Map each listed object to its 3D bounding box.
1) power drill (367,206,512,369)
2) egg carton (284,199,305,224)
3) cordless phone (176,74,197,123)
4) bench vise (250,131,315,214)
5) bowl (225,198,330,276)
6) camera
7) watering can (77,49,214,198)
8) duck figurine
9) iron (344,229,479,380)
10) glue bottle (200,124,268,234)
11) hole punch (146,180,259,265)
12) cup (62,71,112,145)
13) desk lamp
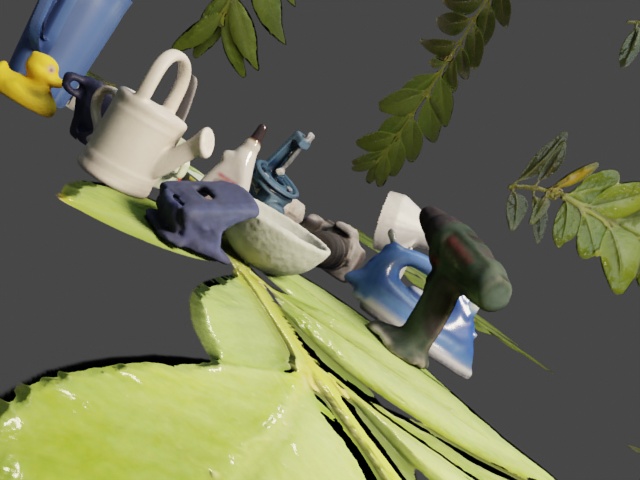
[{"bbox_3d":[0.163,0.068,0.829,0.076,0.208,0.229,29,7,-31],"label":"power drill"},{"bbox_3d":[-0.105,-0.089,1.413,0.108,0.069,0.149,27,8,-44],"label":"egg carton"},{"bbox_3d":[-0.306,-0.253,1.155,0.094,0.185,0.147,27,8,-41],"label":"cordless phone"},{"bbox_3d":[-0.111,-0.168,1.291,0.206,0.219,0.122,36,7,31],"label":"bench vise"},{"bbox_3d":[-0.072,0.002,0.800,0.167,0.074,0.167,32,6,-3],"label":"bowl"},{"bbox_3d":[0.010,0.004,1.089,0.143,0.101,0.137,34,6,18],"label":"camera"},{"bbox_3d":[-0.221,-0.157,0.760,0.173,0.194,0.101,31,6,-13],"label":"watering can"},{"bbox_3d":[-0.450,-0.254,0.895,0.105,0.086,0.077,30,6,-17],"label":"duck figurine"},{"bbox_3d":[0.175,0.100,0.958,0.258,0.141,0.119,34,6,15],"label":"iron"},{"bbox_3d":[-0.129,-0.099,0.859,0.078,0.173,0.037,32,6,-2],"label":"glue bottle"},{"bbox_3d":[-0.140,-0.036,0.682,0.101,0.091,0.108,27,8,-40],"label":"hole punch"},{"bbox_3d":[-0.351,-0.194,0.875,0.091,0.095,0.118,37,7,39],"label":"cup"},{"bbox_3d":[0.174,0.036,1.127,0.203,0.213,0.118,33,6,11],"label":"desk lamp"}]
